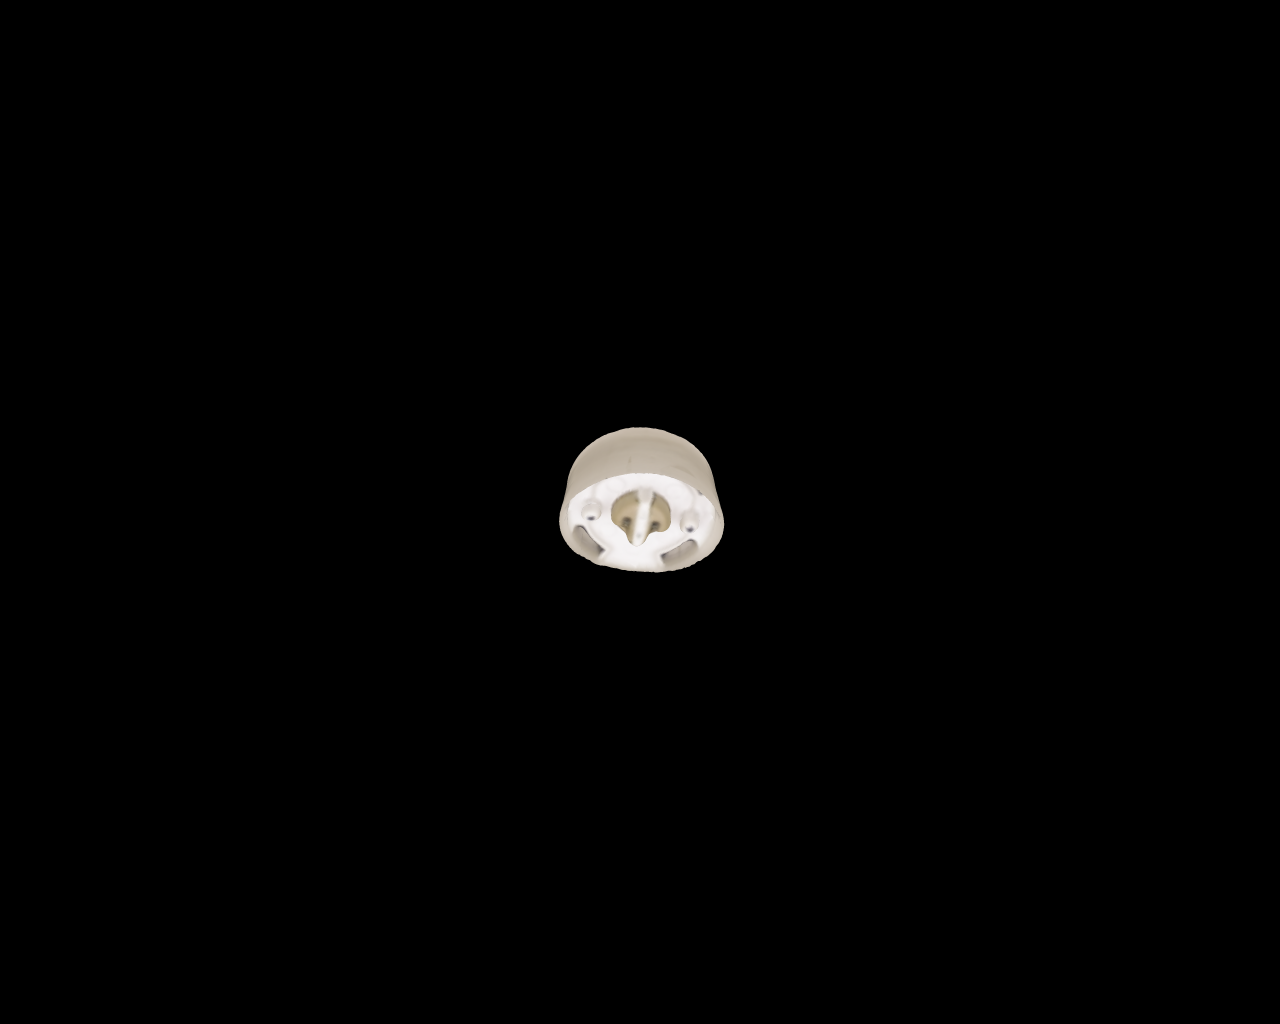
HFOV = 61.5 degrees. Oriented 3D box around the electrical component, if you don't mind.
[{"bbox_3d":[0.001,-0.003,0.650,0.099,0.099,0.064,0,39,0],"label":"electrical component"}]
